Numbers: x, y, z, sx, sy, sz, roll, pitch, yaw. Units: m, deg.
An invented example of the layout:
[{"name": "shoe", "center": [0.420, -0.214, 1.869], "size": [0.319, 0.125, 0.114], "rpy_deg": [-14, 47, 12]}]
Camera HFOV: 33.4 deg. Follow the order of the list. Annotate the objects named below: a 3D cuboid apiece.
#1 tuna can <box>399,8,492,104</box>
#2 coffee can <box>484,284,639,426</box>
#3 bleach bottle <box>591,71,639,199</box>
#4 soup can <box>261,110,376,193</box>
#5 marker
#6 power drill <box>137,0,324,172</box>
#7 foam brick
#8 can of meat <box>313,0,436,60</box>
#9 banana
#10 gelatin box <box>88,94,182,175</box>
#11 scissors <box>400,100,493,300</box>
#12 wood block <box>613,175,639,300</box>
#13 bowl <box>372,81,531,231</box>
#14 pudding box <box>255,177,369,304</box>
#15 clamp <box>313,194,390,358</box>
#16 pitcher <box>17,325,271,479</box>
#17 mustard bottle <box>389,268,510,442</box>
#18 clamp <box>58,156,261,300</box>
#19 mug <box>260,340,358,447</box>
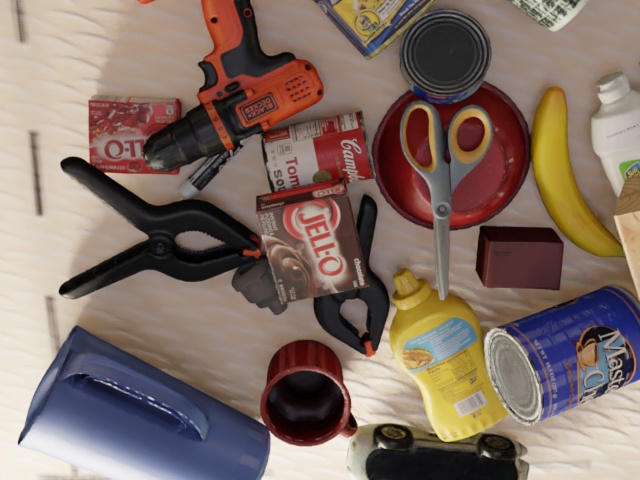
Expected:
[{"name": "tuna can", "center": [0.118, -0.173, 1.010], "size": [0.086, 0.034, 0.086], "rpy_deg": [-1, 81, 3]}, {"name": "coffee can", "center": [0.252, 0.114, 1.072], "size": [0.140, 0.103, 0.103], "rpy_deg": [-18, 110, -17]}, {"name": "bleach bottle", "center": [0.346, -0.055, 1.057], "size": [0.103, 0.068, 0.251], "rpy_deg": [-25, 107, 18]}, {"name": "soup can", "center": [-0.002, -0.083, 1.038], "size": [0.102, 0.068, 0.068], "rpy_deg": [-11, 109, 3]}, {"name": "marker", "center": [-0.094, -0.087, 1.061], "size": [0.020, 0.020, 0.121], "rpy_deg": [42, 103, -14]}, {"name": "power drill", "center": [-0.111, -0.174, 0.995], "size": [0.184, 0.057, 0.187], "rpy_deg": [-26, 105, -4]}, {"name": "foam brick", "center": [0.203, 0.018, 1.087], "size": [0.078, 0.051, 0.053], "rpy_deg": [2, 108, -3]}, {"name": "can of meat", "center": [0.052, -0.232, 0.994], "size": [0.102, 0.057, 0.084], "rpy_deg": [-41, 107, 12]}, {"name": "banana", "center": [0.251, -0.057, 1.066], "size": [0.070, 0.037, 0.198], "rpy_deg": [-25, 105, 23]}, {"name": "gelatin box", "center": [-0.181, -0.103, 1.047], "size": [0.089, 0.030, 0.073], "rpy_deg": [3, 109, -2]}, {"name": "scissors", "center": [0.133, -0.044, 1.023], "size": [0.096, 0.016, 0.202], "rpy_deg": [-18, 109, 5]}, {"name": "wood block", "center": [0.354, 0.041, 1.009], "size": [0.091, 0.090, 0.206], "rpy_deg": [-12, 110, 29]}, {"name": "bowl", "center": [0.133, -0.077, 1.051], "size": [0.162, 0.055, 0.162], "rpy_deg": [-1, 110, -2]}, {"name": "pudding box", "center": [-0.007, 0.001, 1.033], "size": [0.090, 0.039, 0.113], "rpy_deg": [-11, 125, 5]}, {"name": "clamp", "center": [0.032, 0.038, 1.098], "size": [0.120, 0.039, 0.171], "rpy_deg": [-27, 111, 13]}, {"name": "pitcher", "center": [-0.173, 0.192, 1.095], "size": [0.242, 0.149, 0.145], "rpy_deg": [27, 100, -14]}, {"name": "mustard bottle", "center": [0.127, 0.113, 1.115], "size": [0.096, 0.058, 0.191], "rpy_deg": [-27, 108, 7]}, {"name": "clamp", "center": [-0.164, -0.010, 1.067], "size": [0.210, 0.036, 0.165], "rpy_deg": [0, 124, -3]}, {"name": "mug", "center": [-0.006, 0.163, 1.117], "size": [0.117, 0.081, 0.093], "rpy_deg": [37, 104, -13]}]
